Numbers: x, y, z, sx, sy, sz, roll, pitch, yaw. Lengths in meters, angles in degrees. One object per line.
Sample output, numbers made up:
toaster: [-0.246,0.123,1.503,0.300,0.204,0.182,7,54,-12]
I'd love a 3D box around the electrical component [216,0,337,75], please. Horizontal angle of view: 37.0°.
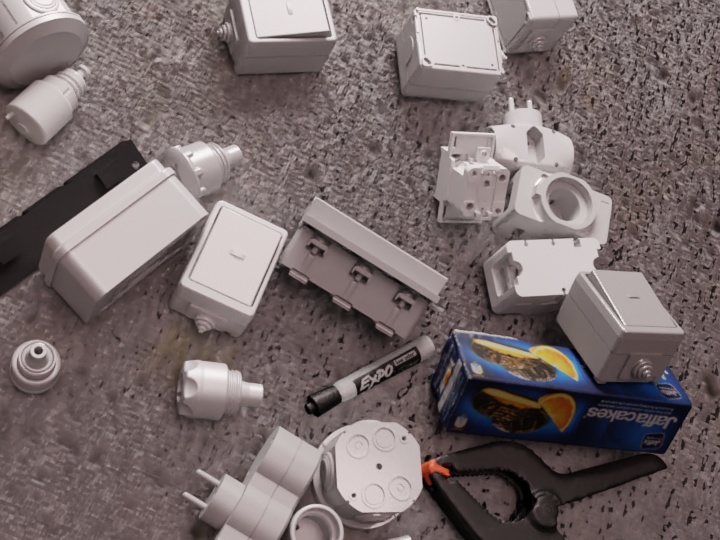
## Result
electrical component: [-0.075,-0.210,0.924,0.096,0.061,0.061,-6,72,-22]

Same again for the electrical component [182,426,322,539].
electrical component: [-0.091,0.171,0.774,0.074,0.052,0.138,32,63,-5]

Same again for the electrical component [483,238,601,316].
electrical component: [0.158,0.007,0.924,0.089,0.055,0.050,-3,71,-20]

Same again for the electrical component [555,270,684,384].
electrical component: [0.212,0.047,0.863,0.062,0.061,0.096,3,35,-24]

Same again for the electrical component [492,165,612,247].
electrical component: [0.172,-0.050,0.952,0.089,0.055,0.050,19,65,-12]

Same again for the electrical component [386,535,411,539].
electrical component: [0.053,0.234,0.798,0.057,0.058,0.078,-7,73,-19]

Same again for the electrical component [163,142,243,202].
electrical component: [-0.124,-0.083,0.868,0.062,0.048,0.048,-27,80,-33]

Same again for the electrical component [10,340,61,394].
electrical component: [-0.229,0.066,0.761,0.035,0.061,0.035,7,68,-17]

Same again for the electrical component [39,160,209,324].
electrical component: [-0.178,-0.022,0.804,0.057,0.078,0.113,48,62,0]

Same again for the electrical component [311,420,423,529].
electrical component: [0.006,0.154,0.816,0.080,0.051,0.080,7,68,-17]

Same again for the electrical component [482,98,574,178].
electrical component: [0.149,-0.120,0.978,0.077,0.043,0.079,5,69,-17]

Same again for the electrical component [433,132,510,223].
electrical component: [0.096,-0.075,0.923,0.042,0.064,0.081,0,112,-18]

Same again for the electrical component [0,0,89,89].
electrical component: [-0.258,-0.184,0.839,0.080,0.080,0.051,-29,76,-27]

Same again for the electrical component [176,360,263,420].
electrical component: [-0.104,0.091,0.806,0.062,0.043,0.043,8,67,-18]

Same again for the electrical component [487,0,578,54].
electrical component: [0.166,-0.251,1.025,0.061,0.061,0.096,-8,73,-22]

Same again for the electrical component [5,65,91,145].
electrical component: [-0.242,-0.133,0.846,0.040,0.040,0.078,39,62,-2]

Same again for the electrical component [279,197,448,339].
electrical component: [0.000,0.000,0.863,0.121,0.078,0.063,32,92,-5]

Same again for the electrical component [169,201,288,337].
electrical component: [-0.103,0.004,0.830,0.062,0.061,0.096,25,63,-9]

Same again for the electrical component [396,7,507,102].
electrical component: [0.085,-0.191,0.973,0.096,0.061,0.061,2,69,-19]

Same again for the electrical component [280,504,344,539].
electrical component: [-0.037,0.195,0.787,0.040,0.046,0.040,7,68,-17]
